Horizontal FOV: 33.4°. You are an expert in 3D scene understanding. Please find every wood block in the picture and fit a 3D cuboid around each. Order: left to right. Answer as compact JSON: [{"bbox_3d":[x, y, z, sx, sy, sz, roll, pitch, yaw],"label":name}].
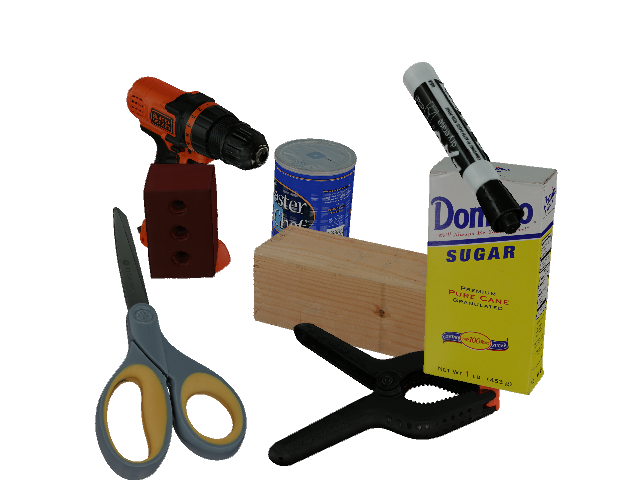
[{"bbox_3d":[0.037,0.056,1.173,0.206,0.091,0.090,13,26,24],"label":"wood block"}]

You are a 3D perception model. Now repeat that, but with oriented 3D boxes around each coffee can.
[{"bbox_3d":[-0.010,-0.046,1.355,0.103,0.140,0.103,3,28,-2],"label":"coffee can"}]

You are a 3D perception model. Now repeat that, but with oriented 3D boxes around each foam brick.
[{"bbox_3d":[-0.109,-0.016,0.843,0.053,0.078,0.051,-1,27,0],"label":"foam brick"}]

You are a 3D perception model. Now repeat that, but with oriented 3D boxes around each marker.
[{"bbox_3d":[0.077,-0.051,0.580,0.020,0.121,0.020,-17,-35,-13],"label":"marker"}]

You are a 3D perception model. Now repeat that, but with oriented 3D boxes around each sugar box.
[{"bbox_3d":[0.131,0.027,0.841,0.093,0.176,0.048,8,24,25],"label":"sugar box"}]

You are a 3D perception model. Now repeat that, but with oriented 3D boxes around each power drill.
[{"bbox_3d":[-0.127,-0.059,1.093,0.185,0.188,0.057,30,38,34],"label":"power drill"}]

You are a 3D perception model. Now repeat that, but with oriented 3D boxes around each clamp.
[{"bbox_3d":[0.056,0.148,0.980,0.210,0.036,0.164,5,44,15],"label":"clamp"}]

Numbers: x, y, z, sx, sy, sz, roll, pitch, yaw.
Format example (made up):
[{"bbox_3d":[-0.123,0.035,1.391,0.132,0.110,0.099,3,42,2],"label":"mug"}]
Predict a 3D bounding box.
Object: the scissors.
[{"bbox_3d":[-0.091,0.059,0.657,0.096,0.201,0.016,12,-45,-13],"label":"scissors"}]
